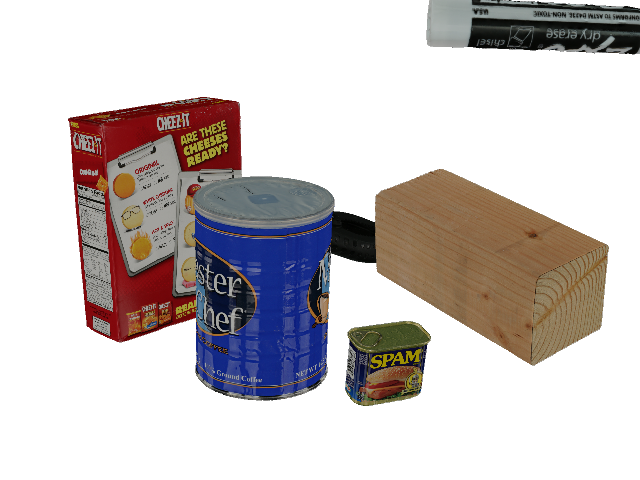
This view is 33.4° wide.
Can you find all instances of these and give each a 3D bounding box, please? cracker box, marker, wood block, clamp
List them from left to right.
[{"bbox_3d":[-0.158,-0.025,1.058,0.163,0.214,0.072,-16,22,-42],"label":"cracker box"},{"bbox_3d":[0.001,-0.008,1.166,0.210,0.036,0.164,15,20,-9],"label":"clamp"},{"bbox_3d":[0.149,0.017,0.976,0.090,0.090,0.206,-22,34,-30],"label":"wood block"},{"bbox_3d":[0.101,-0.080,0.404,0.121,0.020,0.020,3,0,1],"label":"marker"}]

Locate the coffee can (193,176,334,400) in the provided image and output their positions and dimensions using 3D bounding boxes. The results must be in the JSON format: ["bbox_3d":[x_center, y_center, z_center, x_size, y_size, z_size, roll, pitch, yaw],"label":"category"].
[{"bbox_3d":[-0.043,0.033,0.797,0.103,0.140,0.103,2,20,-1],"label":"coffee can"}]

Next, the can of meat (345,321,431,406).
[{"bbox_3d":[0.082,0.155,1.339,0.102,0.084,0.057,-6,27,-21],"label":"can of meat"}]
